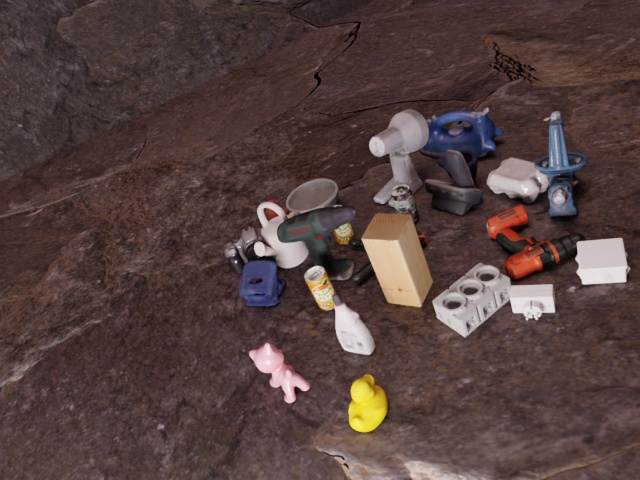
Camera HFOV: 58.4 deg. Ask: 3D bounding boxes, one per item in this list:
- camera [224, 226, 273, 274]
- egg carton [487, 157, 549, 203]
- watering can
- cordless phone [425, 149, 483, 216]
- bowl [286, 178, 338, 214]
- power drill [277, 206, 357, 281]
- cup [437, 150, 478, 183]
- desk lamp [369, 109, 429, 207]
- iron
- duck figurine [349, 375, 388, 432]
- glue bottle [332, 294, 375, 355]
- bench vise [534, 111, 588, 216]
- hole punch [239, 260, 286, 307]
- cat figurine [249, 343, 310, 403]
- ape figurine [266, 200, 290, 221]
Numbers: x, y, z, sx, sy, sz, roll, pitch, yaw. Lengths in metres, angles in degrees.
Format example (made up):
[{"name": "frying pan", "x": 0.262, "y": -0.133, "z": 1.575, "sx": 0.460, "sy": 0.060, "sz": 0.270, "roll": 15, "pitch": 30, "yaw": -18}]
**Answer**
[{"name": "camera", "x": -0.195, "y": 0.035, "z": 1.623, "sx": 0.143, "sy": 0.101, "sz": 0.136, "roll": -27, "pitch": 36, "yaw": -3}, {"name": "egg carton", "x": 0.514, "y": -0.156, "z": 1.482, "sx": 0.107, "sy": 0.070, "sz": 0.149, "roll": -40, "pitch": 38, "yaw": -20}, {"name": "watering can", "x": -0.111, "y": -0.019, "z": 1.562, "sx": 0.100, "sy": 0.194, "sz": 0.173, "roll": -9, "pitch": 38, "yaw": 20}, {"name": "cordless phone", "x": 0.338, "y": -0.168, "z": 1.500, "sx": 0.147, "sy": 0.185, "sz": 0.094, "roll": 17, "pitch": 53, "yaw": 43}, {"name": "bowl", "x": -0.014, "y": -0.108, "z": 1.723, "sx": 0.167, "sy": 0.075, "sz": 0.167, "roll": -16, "pitch": 36, "yaw": 12}, {"name": "power drill", "x": 0.013, "y": 0.005, "z": 1.447, "sx": 0.229, "sy": 0.209, "sz": 0.076, "roll": -5, "pitch": 40, "yaw": 25}, {"name": "cup", "x": 0.381, "y": -0.186, "z": 1.575, "sx": 0.117, "sy": 0.095, "sz": 0.092, "roll": 10, "pitch": 48, "yaw": 39}, {"name": "desk lamp", "x": 0.224, "y": -0.237, "z": 1.629, "sx": 0.117, "sy": 0.214, "sz": 0.203, "roll": 17, "pitch": 52, "yaw": 43}, {"name": "iron", "x": 0.399, "y": -0.323, "z": 1.700, "sx": 0.257, "sy": 0.142, "sz": 0.119, "roll": 3, "pitch": 44, "yaw": 33}, {"name": "duck figurine", "x": 0.085, "y": 0.313, "z": 1.118, "sx": 0.077, "sy": 0.086, "sz": 0.105, "roll": 2, "pitch": 43, "yaw": 32}, {"name": "glue bottle", "x": 0.061, "y": 0.177, "z": 1.230, "sx": 0.077, "sy": 0.173, "sz": 0.037, "roll": 5, "pitch": 45, "yaw": 34}, {"name": "bench vise", "x": 0.575, "y": -0.179, "z": 1.345, "sx": 0.121, "sy": 0.220, "sz": 0.207, "roll": -15, "pitch": 37, "yaw": 13}, {"name": "hole punch", "x": -0.156, "y": 0.114, "z": 1.508, "sx": 0.108, "sy": 0.091, "sz": 0.101, "roll": -4, "pitch": 40, "yaw": 26}, {"name": "cat figurine", "x": -0.094, "y": 0.275, "z": 1.243, "sx": 0.067, "sy": 0.118, "sz": 0.127, "roll": -40, "pitch": 38, "yaw": -20}, {"name": "ape figurine", "x": -0.135, "y": -0.083, "z": 1.747, "sx": 0.077, "sy": 0.092, "sz": 0.076, "roll": 11, "pitch": 49, "yaw": 39}]
